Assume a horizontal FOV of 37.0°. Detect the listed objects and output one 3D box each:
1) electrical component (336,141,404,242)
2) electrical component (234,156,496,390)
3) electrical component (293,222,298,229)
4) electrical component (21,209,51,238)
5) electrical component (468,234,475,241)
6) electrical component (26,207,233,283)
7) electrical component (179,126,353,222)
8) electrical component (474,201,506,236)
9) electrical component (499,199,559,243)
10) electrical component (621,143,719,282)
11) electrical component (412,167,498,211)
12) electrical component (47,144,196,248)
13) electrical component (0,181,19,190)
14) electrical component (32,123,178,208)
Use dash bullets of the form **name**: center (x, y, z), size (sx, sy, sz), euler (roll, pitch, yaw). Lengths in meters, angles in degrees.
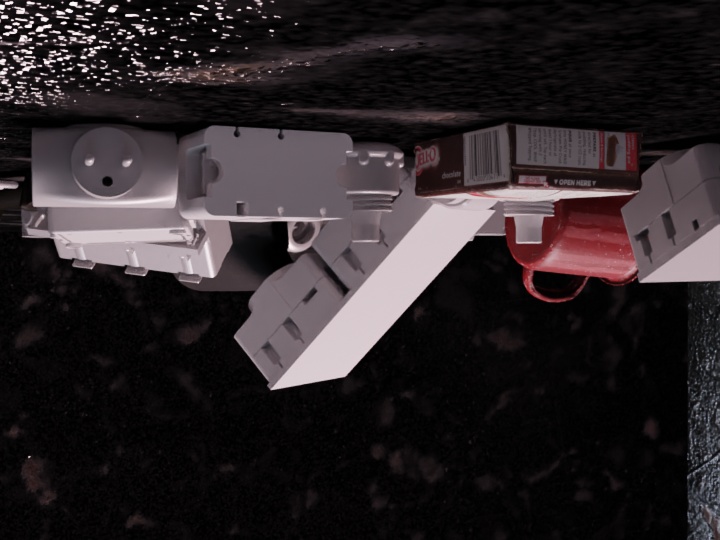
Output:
- **electrical component**: center (0.003, -0.049, 0.674), size (0.048, 0.062, 0.048), euler (0, 180, 0)
- **electrical component**: center (0.000, 0.000, 0.803), size (0.186, 0.060, 0.105), euler (-49, 158, 21)
- **electrical component**: center (-0.098, -0.044, 0.999), size (0.077, 0.079, 0.043), euler (0, 155, 23)
- **electrical component**: center (-0.289, -0.057, 1.039), size (0.080, 0.051, 0.080), euler (0, 180, 0)
- **electrical component**: center (0.070, -0.053, 0.915), size (0.078, 0.057, 0.058), euler (0, -179, 36)
- **electrical component**: center (-0.153, -0.035, 0.740), size (0.121, 0.063, 0.078), euler (7, -136, 12)
- **electrical component**: center (-0.057, -0.054, 0.626), size (0.089, 0.050, 0.056), euler (0, 180, -27)
- **electrical component**: center (0.098, -0.057, 0.985), size (0.089, 0.050, 0.056), euler (0, 180, -12)
- **electrical component**: center (0.116, -0.049, 0.738), size (0.043, 0.062, 0.043), euler (0, 180, 0)
- **electrical component**: center (0.260, -0.039, 0.702), size (0.150, 0.061, 0.089), euler (-1, 156, -22)
- **electrical component**: center (0.062, -0.060, 0.705), size (0.040, 0.040, 0.078), euler (0, 180, 40)
- **electrical component**: center (-0.138, -0.048, 0.658), size (0.096, 0.061, 0.062), euler (-2, 175, -6)
- **electrical component**: center (-0.261, -0.056, 0.694), size (0.066, 0.047, 0.077), euler (1, -178, 43)
- **electrical component**: center (-0.137, -0.057, 0.580), size (0.077, 0.044, 0.079), euler (0, 180, -15)
